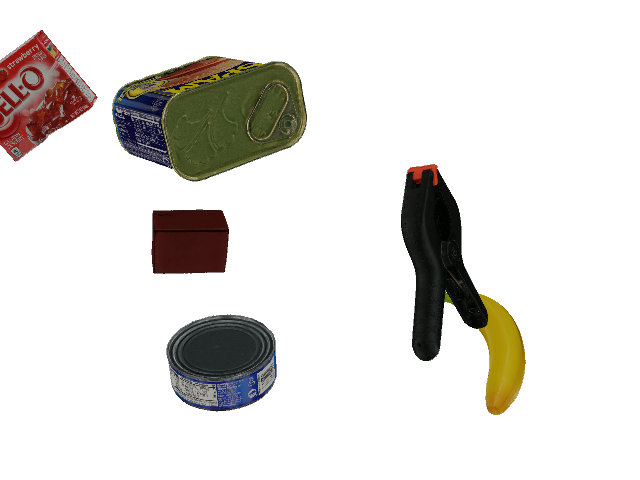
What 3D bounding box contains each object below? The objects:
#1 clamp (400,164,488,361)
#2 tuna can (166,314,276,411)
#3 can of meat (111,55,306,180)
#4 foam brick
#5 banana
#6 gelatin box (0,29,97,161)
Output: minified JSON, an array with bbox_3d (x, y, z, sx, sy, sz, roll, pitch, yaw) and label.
[{"bbox_3d":[0.101,0.021,0.955,0.039,0.171,0.120,-11,14,30],"label":"clamp"},{"bbox_3d":[-0.077,0.096,0.843,0.086,0.034,0.086,-2,30,1],"label":"tuna can"},{"bbox_3d":[-0.075,-0.084,0.696,0.101,0.057,0.084,-24,25,-29],"label":"can of meat"},{"bbox_3d":[-0.139,0.001,1.131,0.078,0.051,0.053,-1,25,-11],"label":"foam brick"},{"bbox_3d":[0.182,0.111,1.144,0.069,0.037,0.198,-25,35,3],"label":"banana"},{"bbox_3d":[-0.245,-0.120,0.895,0.089,0.073,0.030,-32,22,14],"label":"gelatin box"}]
